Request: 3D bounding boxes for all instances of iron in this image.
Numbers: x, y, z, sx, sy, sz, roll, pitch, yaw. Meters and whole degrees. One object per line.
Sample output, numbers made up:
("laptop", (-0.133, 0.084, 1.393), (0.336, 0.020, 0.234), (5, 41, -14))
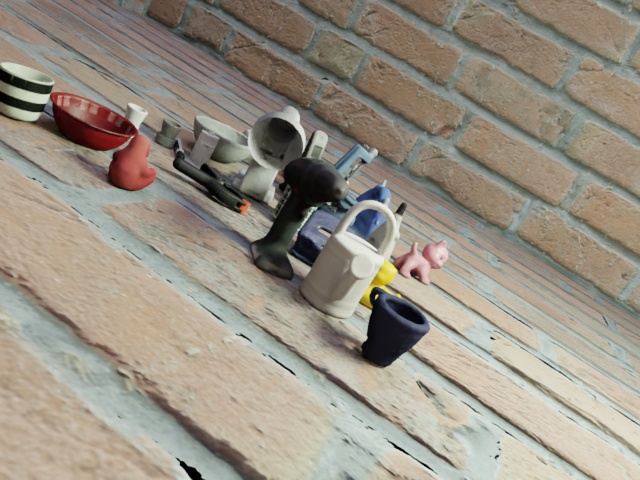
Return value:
("iron", (0.146, -0.074, 1.502), (0.119, 0.141, 0.258), (28, 16, -8))

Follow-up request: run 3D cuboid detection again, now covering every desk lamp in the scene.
("desk lamp", (-0.112, -0.196, 1.283), (0.118, 0.213, 0.203), (27, 16, -10))

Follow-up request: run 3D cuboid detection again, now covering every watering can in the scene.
("watering can", (0.057, 0.028, 0.940), (0.101, 0.194, 0.172), (21, 18, -30))

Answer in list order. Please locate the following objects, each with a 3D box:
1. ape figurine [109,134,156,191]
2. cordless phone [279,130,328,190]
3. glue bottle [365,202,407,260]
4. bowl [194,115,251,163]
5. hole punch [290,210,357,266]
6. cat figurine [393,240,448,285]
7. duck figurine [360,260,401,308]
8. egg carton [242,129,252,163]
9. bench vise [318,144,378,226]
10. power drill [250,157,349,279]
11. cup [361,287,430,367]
("ape figurine", (-0.311, -0.133, 0.960), (0.077, 0.092, 0.076), (32, 16, 8))
("cordless phone", (-0.009, -0.186, 1.485), (0.094, 0.185, 0.148), (41, 19, 32))
("glue bottle", (0.137, -0.004, 1.216), (0.037, 0.173, 0.078), (19, 19, -34))
("bowl", (-0.247, -0.239, 1.423), (0.167, 0.074, 0.167), (28, 16, -8))
("hole punch", (0.010, 0.004, 1.116), (0.108, 0.091, 0.101), (31, 16, 1))
("cat figurine", (0.258, 0.041, 1.396), (0.128, 0.117, 0.067), (19, 19, -34))
("duck figurine", (0.112, 0.081, 1.073), (0.104, 0.086, 0.078), (32, 16, 7))
("egg carton", (-0.178, -0.253, 1.598), (0.107, 0.069, 0.150), (24, 17, -21))
("bench vise", (0.035, -0.145, 1.375), (0.208, 0.219, 0.121), (17, 21, -39))
("power drill", (-0.035, -0.045, 0.970), (0.076, 0.208, 0.229), (23, 17, -24))
("cup", (0.097, 0.134, 0.869), (0.092, 0.095, 0.117), (15, 22, -43))
